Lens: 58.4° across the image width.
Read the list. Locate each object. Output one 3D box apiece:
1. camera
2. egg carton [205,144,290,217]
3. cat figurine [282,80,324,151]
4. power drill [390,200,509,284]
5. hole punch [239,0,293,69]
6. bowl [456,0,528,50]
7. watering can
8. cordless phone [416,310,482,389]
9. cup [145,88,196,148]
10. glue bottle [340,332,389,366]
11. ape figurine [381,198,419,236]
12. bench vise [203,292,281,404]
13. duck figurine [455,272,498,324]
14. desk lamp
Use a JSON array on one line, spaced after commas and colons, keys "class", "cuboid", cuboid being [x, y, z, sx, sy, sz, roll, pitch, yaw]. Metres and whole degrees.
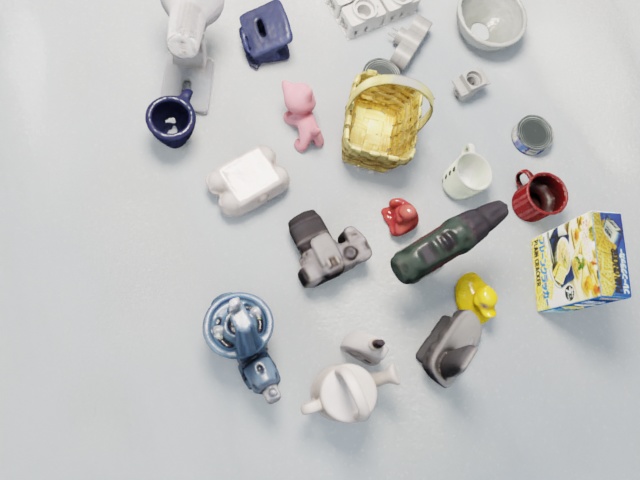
[{"class": "camera", "cuboid": [0.010, 0.004, 1.093, 0.143, 0.100, 0.137, -26, 82, -15]}, {"class": "egg carton", "cuboid": [-0.139, -0.114, 1.113, 0.150, 0.069, 0.107, -33, 84, -16]}, {"class": "cat figurine", "cuboid": [-0.032, -0.257, 1.143, 0.067, 0.117, 0.128, -23, 81, -15]}, {"class": "power drill", "cuboid": [0.222, 0.013, 1.073, 0.230, 0.208, 0.075, -31, 83, -16]}, {"class": "hole punch", "cuboid": [-0.114, -0.427, 1.186, 0.101, 0.091, 0.108, -16, 79, -14]}, {"class": "bowl", "cuboid": [0.378, -0.495, 1.302, 0.167, 0.074, 0.167, 3, 75, -10]}, {"class": "watering can", "cuboid": [0.053, 0.259, 0.987, 0.173, 0.194, 0.101, -41, 86, -17]}, {"class": "cordless phone", "cuboid": [0.263, 0.194, 1.047, 0.094, 0.185, 0.148, 35, 73, 0]}, {"class": "cup", "cuboid": [-0.278, -0.228, 1.103, 0.091, 0.095, 0.118, 27, 73, -3]}, {"class": "glue bottle", "cuboid": [0.088, 0.191, 1.022, 0.078, 0.173, 0.037, 31, 73, -1]}, {"class": "ape figurine", "cuboid": [0.166, -0.048, 1.140, 0.076, 0.092, 0.078, 18, 73, -5]}, {"class": "bench vise", "cuboid": [-0.111, 0.168, 0.967, 0.207, 0.219, 0.122, 45, 73, 3]}, {"class": "duck figurine", "cuboid": [0.316, 0.111, 1.130, 0.077, 0.086, 0.104, -13, 78, -13]}, {"class": "desk lamp", "cuboid": [-0.246, -0.381, 1.086, 0.118, 0.213, 0.203, 5, 75, -9]}]
